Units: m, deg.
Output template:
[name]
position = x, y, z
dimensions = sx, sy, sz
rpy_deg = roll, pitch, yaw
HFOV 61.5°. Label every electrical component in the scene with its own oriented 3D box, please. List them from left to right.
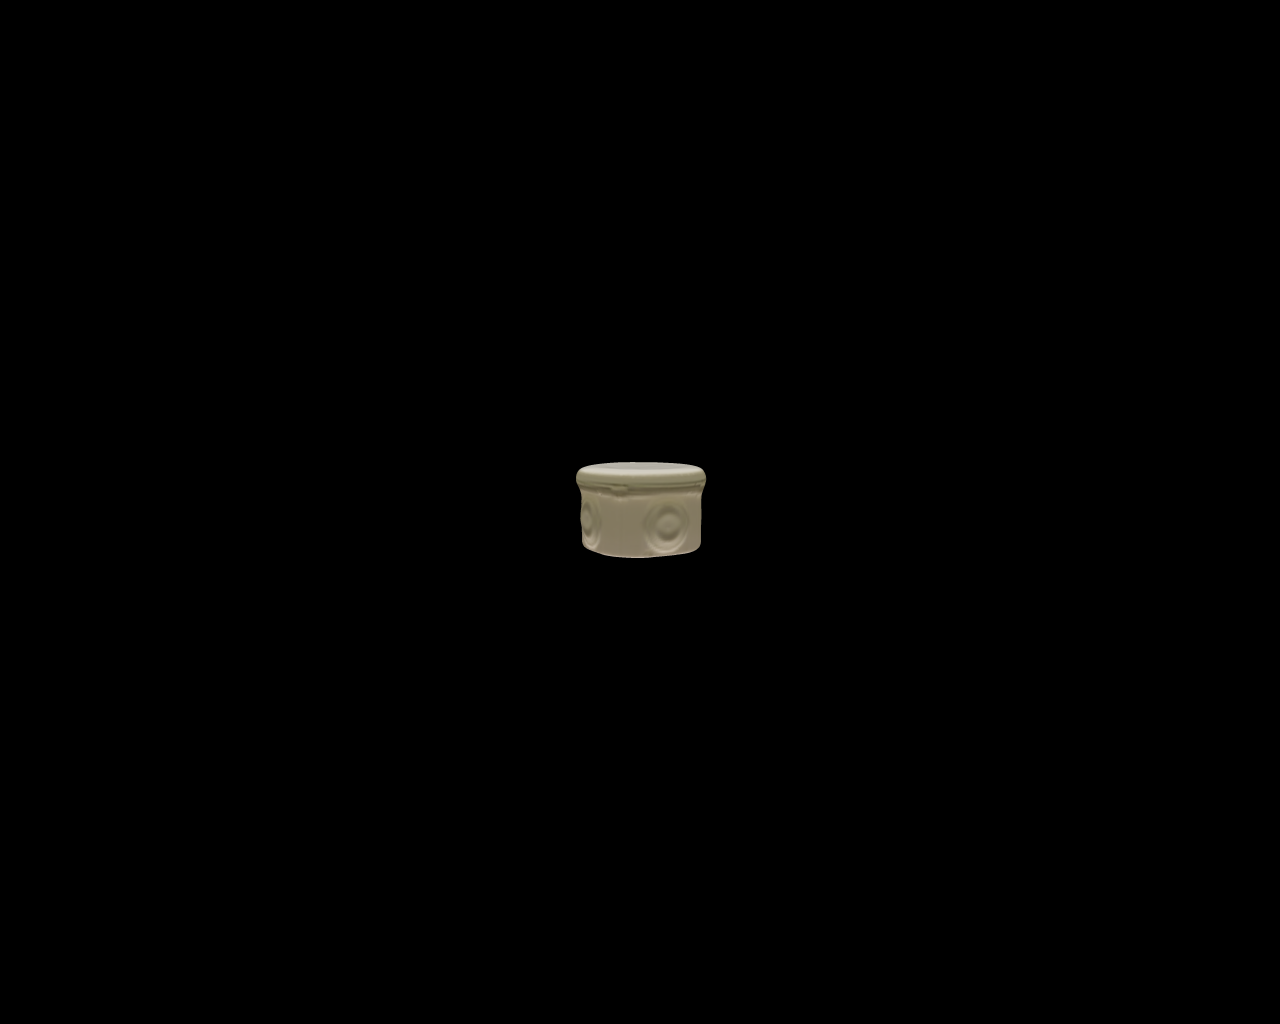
[electrical component]
position = 0.001, -0.003, 0.650
dimensions = 0.080, 0.051, 0.080
rpy_deg = 0, 7, 0
